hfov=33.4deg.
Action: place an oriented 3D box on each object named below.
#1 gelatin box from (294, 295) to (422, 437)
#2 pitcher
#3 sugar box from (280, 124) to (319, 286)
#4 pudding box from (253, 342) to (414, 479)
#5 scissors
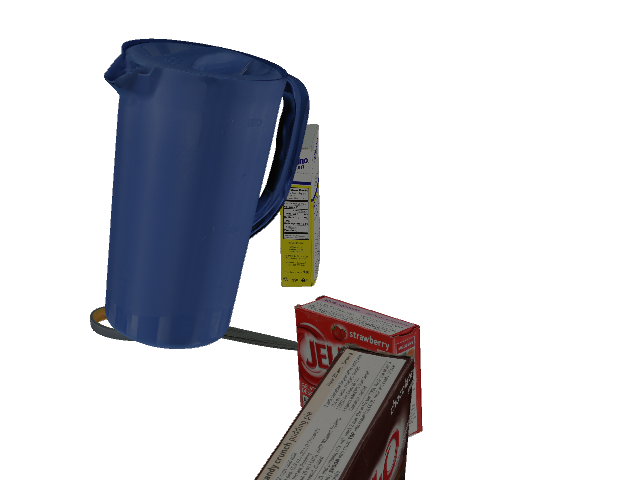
[{"bbox_3d":[0.023,0.081,0.683,0.030,0.073,0.089,-18,23,-41],"label":"gelatin box"},{"bbox_3d":[-0.103,-0.039,0.889,0.149,0.243,0.145,12,20,3],"label":"pitcher"},{"bbox_3d":[-0.025,-0.042,1.269,0.048,0.176,0.093,-1,23,5],"label":"sugar box"},{"bbox_3d":[0.007,0.111,0.463,0.039,0.090,0.113,11,30,16],"label":"pudding box"},{"bbox_3d":[-0.119,0.072,1.033,0.201,0.016,0.096,3,32,-3],"label":"scissors"}]
